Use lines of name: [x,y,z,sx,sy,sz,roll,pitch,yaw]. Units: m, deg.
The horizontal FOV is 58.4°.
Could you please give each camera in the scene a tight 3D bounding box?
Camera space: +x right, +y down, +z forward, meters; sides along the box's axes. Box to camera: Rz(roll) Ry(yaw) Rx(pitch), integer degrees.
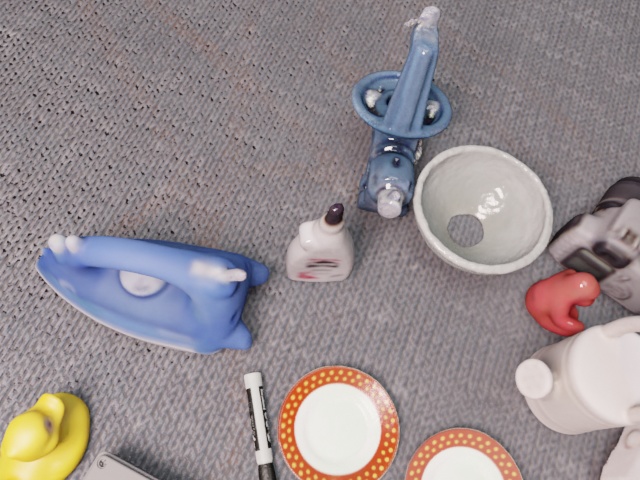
camera: [0.379,-0.007,0.693,0.143,0.101,0.137,37,68,9]

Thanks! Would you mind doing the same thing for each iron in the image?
iron: [-0.186,0.033,0.588,0.258,0.141,0.119,12,67,-2]

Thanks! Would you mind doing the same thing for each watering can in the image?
watering can: [0.283,0.139,0.571,0.173,0.194,0.101,-23,72,-15]

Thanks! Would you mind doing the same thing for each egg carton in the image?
egg carton: [0.364,0.242,0.606,0.107,0.069,0.150,37,68,9]

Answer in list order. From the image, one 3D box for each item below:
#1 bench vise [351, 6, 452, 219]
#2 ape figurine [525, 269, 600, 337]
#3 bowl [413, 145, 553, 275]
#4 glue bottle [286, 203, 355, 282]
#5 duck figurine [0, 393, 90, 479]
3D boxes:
bench vise: [0.105,-0.135,0.649,0.121,0.220,0.207,-7,69,-9]
ape figurine: [0.286,0.065,0.657,0.076,0.092,0.078,25,67,4]
bowl: [0.187,-0.027,0.693,0.167,0.075,0.167,2,67,-6]
glue bottle: [0.006,0.002,0.606,0.078,0.173,0.037,-3,68,-7]
duck figurine: [-0.270,0.193,0.542,0.077,0.086,0.105,24,67,4]
